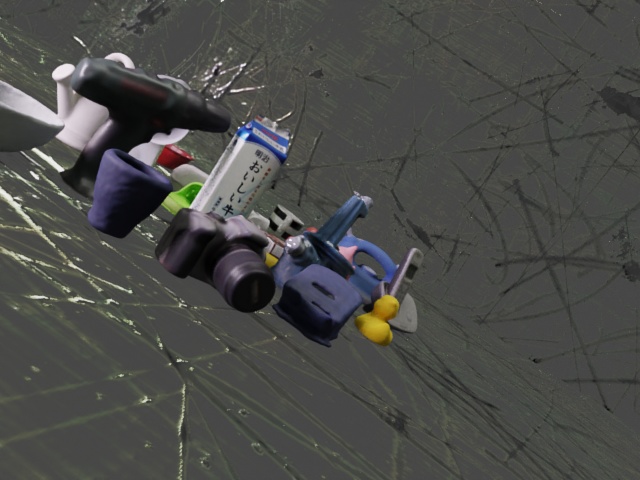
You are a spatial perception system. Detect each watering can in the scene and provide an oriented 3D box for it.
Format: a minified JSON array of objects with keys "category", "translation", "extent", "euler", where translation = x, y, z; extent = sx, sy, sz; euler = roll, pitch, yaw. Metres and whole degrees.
[{"category":"watering can","translation":[-0.417,-0.264,1.071],"extent":[0.101,0.194,0.173],"euler":[34,5,8]}]

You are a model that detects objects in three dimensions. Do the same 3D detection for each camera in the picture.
[{"category":"camera","translation":[-0.117,0.024,0.742],"extent":[0.144,0.101,0.136],"euler":[29,7,-37]}]

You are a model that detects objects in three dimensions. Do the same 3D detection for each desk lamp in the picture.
[{"category":"desk lamp","translation":[-0.322,-0.219,1.112],"extent":[0.118,0.213,0.203],"euler":[31,6,-16]}]

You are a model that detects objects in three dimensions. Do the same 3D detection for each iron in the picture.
[{"category":"iron","translation":[0.124,0.081,1.402],"extent":[0.259,0.141,0.118],"euler":[32,6,-14]}]

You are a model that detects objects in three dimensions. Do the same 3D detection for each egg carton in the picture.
[{"category":"egg carton","translation":[-0.258,-0.107,1.253],"extent":[0.151,0.069,0.107],"euler":[31,6,-17]}]

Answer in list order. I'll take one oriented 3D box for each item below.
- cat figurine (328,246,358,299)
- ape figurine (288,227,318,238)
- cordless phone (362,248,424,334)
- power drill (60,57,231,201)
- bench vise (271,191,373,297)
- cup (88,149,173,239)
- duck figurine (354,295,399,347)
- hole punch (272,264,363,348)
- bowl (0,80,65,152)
[{"category":"cat figurine","translation":[0.043,0.061,1.244],"extent":[0.067,0.117,0.127],"euler":[31,6,-21]},{"category":"ape figurine","translation":[-0.038,0.009,1.372],"extent":[0.077,0.092,0.076],"euler":[36,6,33]},{"category":"cordless phone","translation":[0.198,0.115,1.301],"extent":[0.093,0.185,0.148],"euler":[37,7,40]},{"category":"power drill","translation":[-0.268,-0.149,0.838],"extent":[0.231,0.208,0.075],"euler":[28,7,-40]},{"category":"bench vise","translation":[0.019,0.010,1.017],"extent":[0.121,0.219,0.208],"euler":[34,5,7]},{"category":"cup","translation":[-0.253,-0.058,0.720],"extent":[0.117,0.095,0.092],"euler":[37,7,36]},{"category":"duck figurine","translation":[0.118,0.146,1.087],"extent":[0.078,0.086,0.104],"euler":[32,6,-12]},{"category":"hole punch","translation":[0.000,0.093,0.855],"extent":[0.108,0.091,0.101],"euler":[34,6,14]},{"category":"bowl","translation":[-0.429,-0.163,0.746],"extent":[0.167,0.074,0.167],"euler":[33,5,-3]}]
